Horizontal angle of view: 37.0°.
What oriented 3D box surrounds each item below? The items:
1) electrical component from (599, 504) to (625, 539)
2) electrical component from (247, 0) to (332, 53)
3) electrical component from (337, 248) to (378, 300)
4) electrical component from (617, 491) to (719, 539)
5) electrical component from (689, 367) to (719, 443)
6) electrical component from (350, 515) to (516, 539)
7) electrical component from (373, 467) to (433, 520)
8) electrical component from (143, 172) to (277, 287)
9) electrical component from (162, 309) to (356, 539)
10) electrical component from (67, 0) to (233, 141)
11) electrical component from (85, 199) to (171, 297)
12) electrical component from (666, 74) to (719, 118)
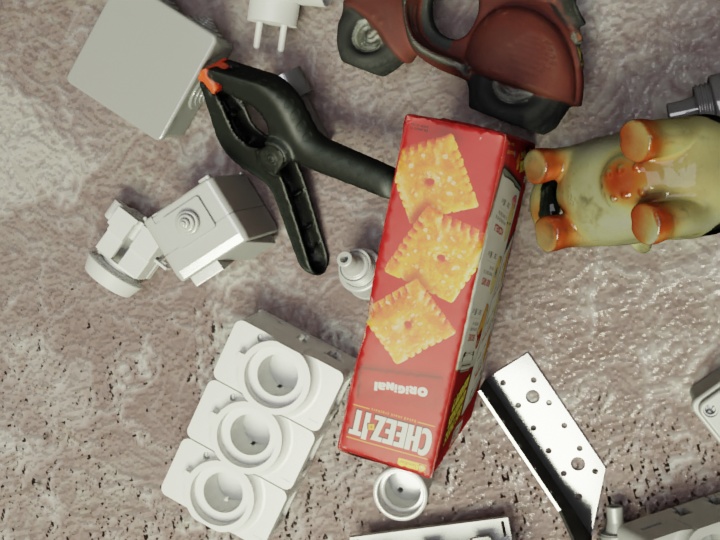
[{"bbox_3d":[0.186,0.200,0.774,0.035,0.035,0.061,-5,93,13],"label":"electrical component"},{"bbox_3d":[-0.061,-0.199,0.783,0.077,0.043,0.079,10,98,11],"label":"electrical component"},{"bbox_3d":[0.000,0.000,0.779,0.035,0.061,0.035,-6,73,20],"label":"electrical component"},{"bbox_3d":[0.233,0.191,0.735,0.089,0.056,0.050,-15,93,-10],"label":"electrical component"},{"bbox_3d":[0.299,0.097,0.727,0.109,0.056,0.108,-39,87,14],"label":"electrical component"},{"bbox_3d":[0.055,0.231,0.792,0.121,0.063,0.078,-11,93,14],"label":"electrical component"},{"bbox_3d":[0.034,0.159,0.798,0.040,0.046,0.040,1,96,13],"label":"electrical component"},{"bbox_3d":[-0.107,-0.029,0.784,0.062,0.096,0.061,-32,90,13],"label":"electrical component"},{"bbox_3d":[-0.076,0.119,0.810,0.089,0.062,0.150,27,101,9],"label":"electrical component"},{"bbox_3d":[-0.155,-0.156,0.806,0.100,0.048,0.099,33,102,7],"label":"electrical component"},{"bbox_3d":[-0.179,-0.013,0.829,0.066,0.048,0.055,37,95,7],"label":"electrical component"},{"bbox_3d":[0.240,-0.110,0.725,0.062,0.043,0.043,-11,93,15],"label":"electrical component"}]
